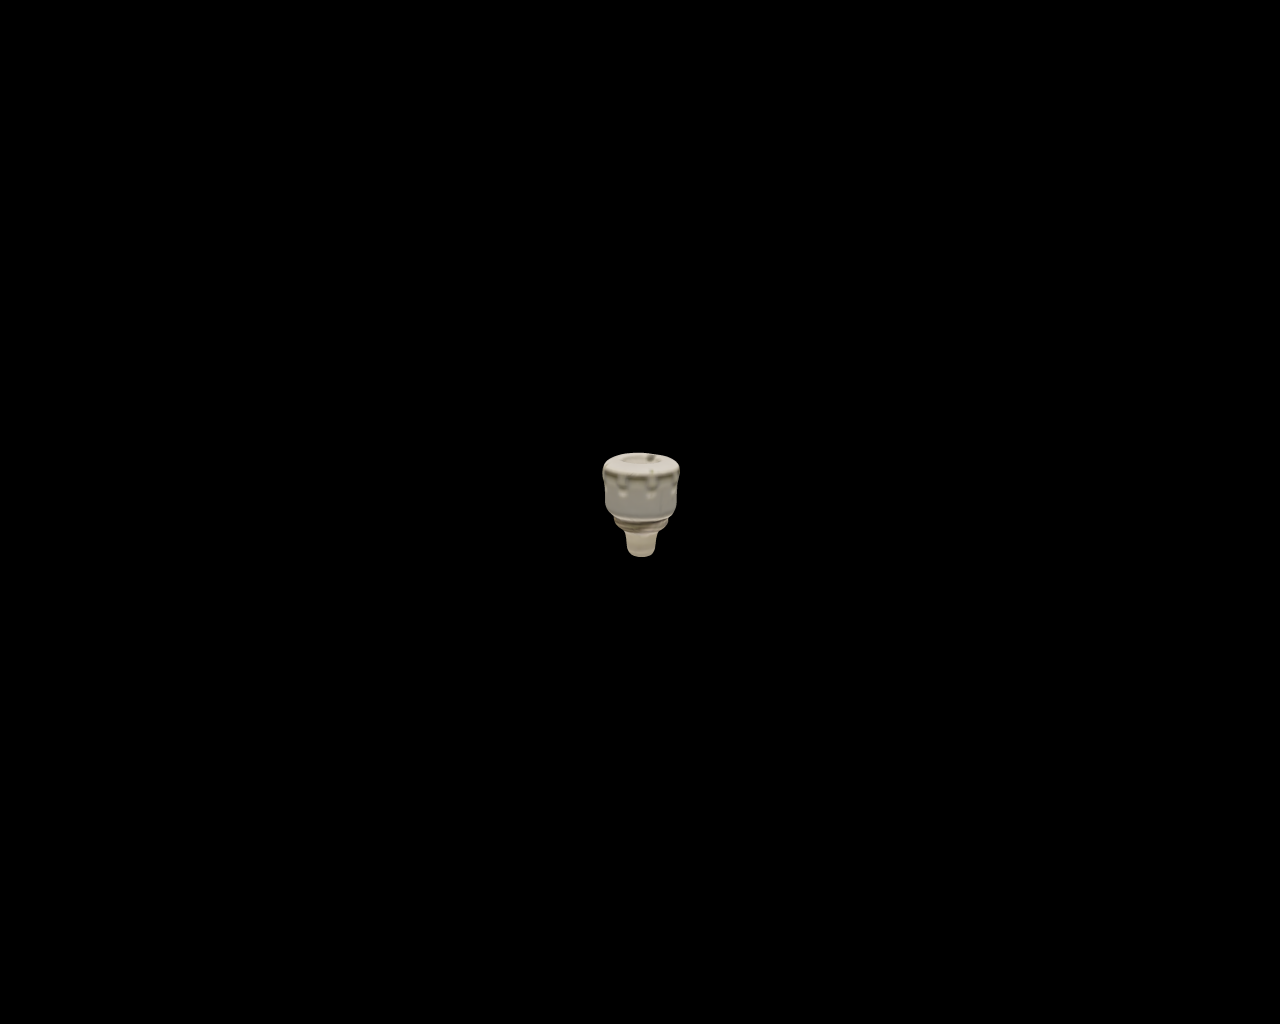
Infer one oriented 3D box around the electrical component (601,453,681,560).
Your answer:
[{"bbox_3d":[0.001,-0.003,0.650,0.048,0.062,0.048,0,16,0],"label":"electrical component"}]
